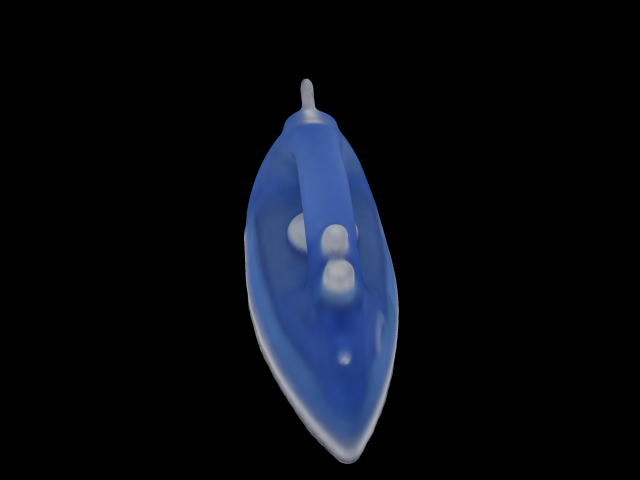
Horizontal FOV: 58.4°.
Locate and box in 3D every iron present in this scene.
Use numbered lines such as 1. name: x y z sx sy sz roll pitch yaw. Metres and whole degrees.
1. iron: 0.004 0.001 0.400 0.118 0.141 0.258 -5 40 -6
